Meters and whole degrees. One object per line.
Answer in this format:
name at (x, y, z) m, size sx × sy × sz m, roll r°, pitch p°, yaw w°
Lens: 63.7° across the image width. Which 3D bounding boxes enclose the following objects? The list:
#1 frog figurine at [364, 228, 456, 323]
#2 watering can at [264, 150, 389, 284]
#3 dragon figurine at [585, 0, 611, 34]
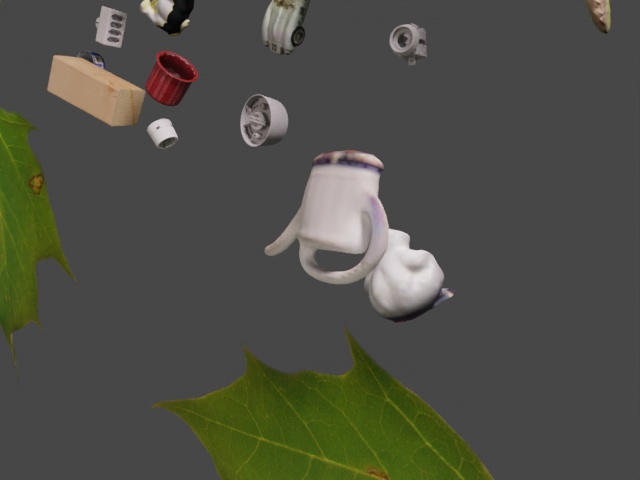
frog figurine at (0.123, 0.045, 0.829) m, size 0.136 × 0.124 × 0.159 m, roll -27°, pitch 91°, yaw 53°
watering can at (0.003, -0.045, 0.897) m, size 0.348 × 0.103 × 0.225 m, roll 9°, pitch 86°, yaw 55°
dragon figurine at (0.256, -0.457, 0.622) m, size 0.121 × 0.243 × 0.414 m, roll -30°, pitch 76°, yaw 28°
